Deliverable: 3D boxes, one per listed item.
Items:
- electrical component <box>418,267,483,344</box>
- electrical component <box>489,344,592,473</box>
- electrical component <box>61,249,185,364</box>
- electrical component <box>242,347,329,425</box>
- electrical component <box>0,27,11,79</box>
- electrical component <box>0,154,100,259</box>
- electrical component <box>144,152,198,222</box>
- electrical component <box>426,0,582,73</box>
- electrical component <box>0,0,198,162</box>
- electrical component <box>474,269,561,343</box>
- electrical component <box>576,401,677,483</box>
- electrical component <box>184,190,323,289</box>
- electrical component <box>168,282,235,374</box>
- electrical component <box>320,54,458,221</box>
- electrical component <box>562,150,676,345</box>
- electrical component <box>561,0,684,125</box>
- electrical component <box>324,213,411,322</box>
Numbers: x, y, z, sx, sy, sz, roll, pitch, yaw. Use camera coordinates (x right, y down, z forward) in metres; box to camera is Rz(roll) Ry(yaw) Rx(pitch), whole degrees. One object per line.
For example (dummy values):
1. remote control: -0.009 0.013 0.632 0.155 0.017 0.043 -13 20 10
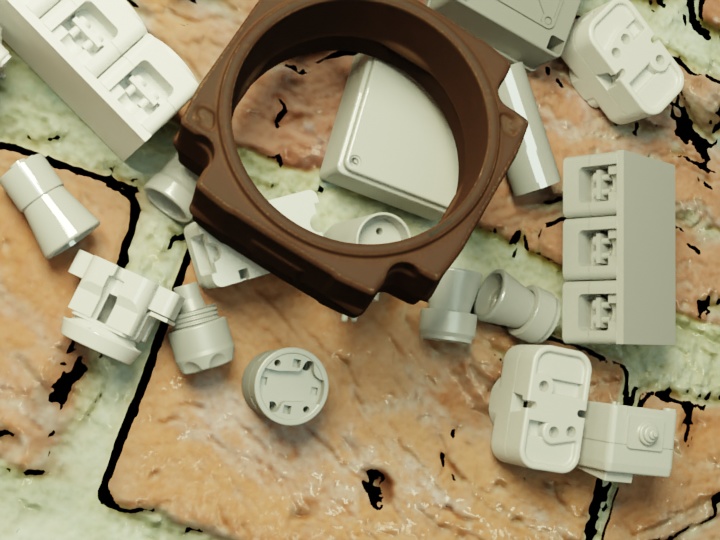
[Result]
1. electrical component: 0.070 0.028 0.837 0.045 0.045 0.055 10 84 -21
2. electrical component: 0.140 0.108 0.852 0.054 0.059 0.095 12 82 -20
3. electrical component: -0.168 0.028 0.735 0.078 0.058 0.057 24 82 7
4. electrical component: -0.056 0.084 0.782 0.055 0.047 0.055 1 86 -21
5. electrical component: -0.275 -0.132 0.701 0.061 0.062 0.096 43 73 -14
6. electrical component: -0.214 -0.046 0.732 0.044 0.044 0.065 -37 95 -19
7. electrical component: -0.125 -0.064 0.769 0.040 0.040 0.046 40 69 -15
8. electrical component: 0.122 -0.233 0.866 0.109 0.056 0.108 25 78 -18
9. electrical component: -0.184 -0.154 0.724 0.150 0.089 0.061 47 72 -13
10. electrical component: 0.126 0.030 0.858 0.055 0.045 0.045 24 78 -19
11. electrical component: 0.205 0.136 0.856 0.062 0.096 0.061 9 84 -21
12. electrical component: -0.075 -0.021 0.776 0.089 0.056 0.050 -17 93 -21
13. electrical component: -0.116 0.040 0.764 0.043 0.043 0.062 -17 92 -21
14. electrical component: 0.038 -0.105 0.825 0.109 0.056 0.108 19 80 -19
15. electrical component: 0.207 -0.014 0.872 0.089 0.062 0.150 5 84 -48
16. electrical component: 0.214 -0.171 0.897 0.054 0.059 0.095 -45 103 -18
17. electrical component: 0.000 0.000 0.793 0.044 0.077 0.079 15 82 -21
